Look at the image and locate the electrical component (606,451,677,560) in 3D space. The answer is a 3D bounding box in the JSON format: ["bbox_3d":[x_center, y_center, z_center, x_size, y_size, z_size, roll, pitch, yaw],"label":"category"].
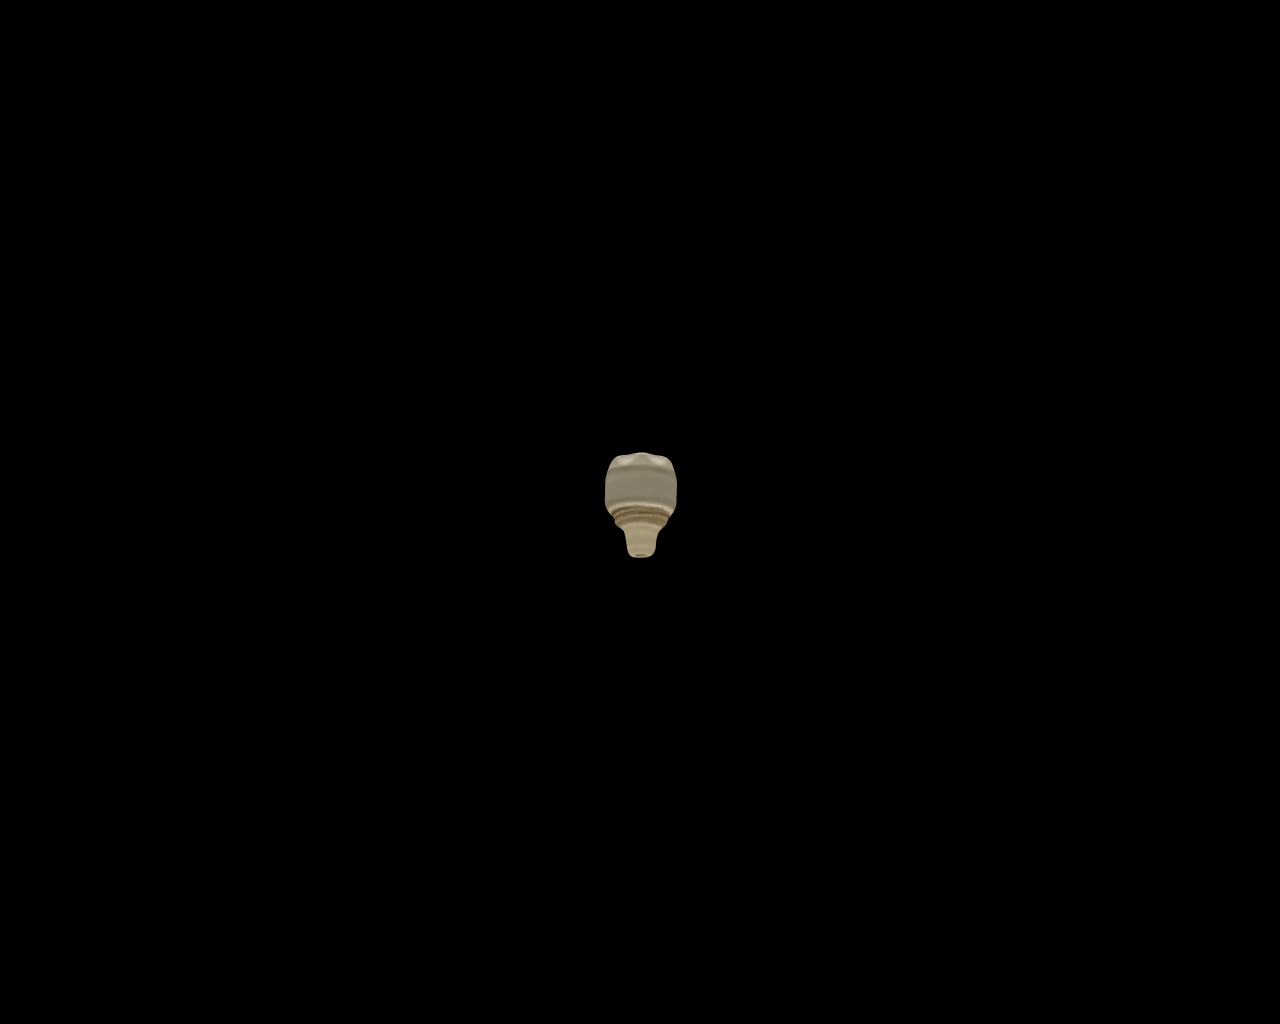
[{"bbox_3d":[0.001,-0.003,0.650,0.043,0.062,0.043,0,-15,0],"label":"electrical component"}]
